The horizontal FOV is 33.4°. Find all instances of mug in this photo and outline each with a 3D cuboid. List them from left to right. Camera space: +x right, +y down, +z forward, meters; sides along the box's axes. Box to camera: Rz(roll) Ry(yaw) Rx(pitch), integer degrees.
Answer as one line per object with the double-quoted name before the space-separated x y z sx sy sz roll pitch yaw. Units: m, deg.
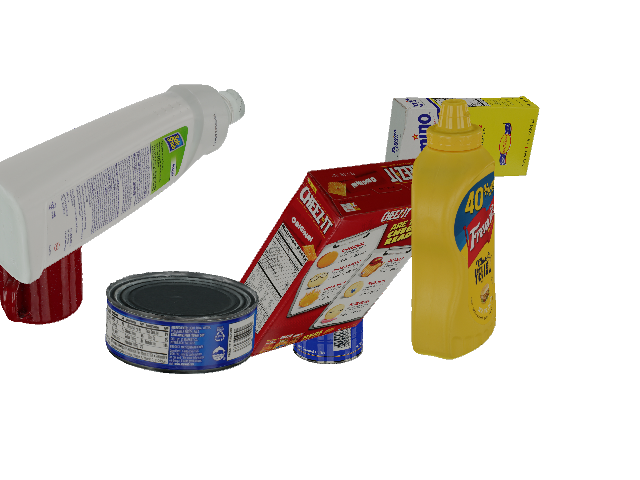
"mug" -0.282 0.036 1.055 0.093 0.081 0.117 9 32 5

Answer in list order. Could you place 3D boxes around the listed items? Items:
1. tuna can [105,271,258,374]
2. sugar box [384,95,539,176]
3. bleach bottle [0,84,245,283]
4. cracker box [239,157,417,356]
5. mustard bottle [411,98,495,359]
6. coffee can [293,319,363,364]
"tuna can" -0.079 0.045 0.605 0.086 0.034 0.086 5 14 -1
"sugar box" 0.169 -0.123 1.278 0.176 0.093 0.048 -5 27 -20
"bleach bottle" -0.165 -0.064 0.910 0.068 0.103 0.250 39 51 24
"cracker box" 0.014 0.015 1.093 0.163 0.072 0.214 -11 -35 -43
"mustard bottle" 0.102 -0.013 0.817 0.058 0.192 0.096 9 23 30
"coffee can" 0.011 0.090 1.516 0.103 0.140 0.103 0 20 0
